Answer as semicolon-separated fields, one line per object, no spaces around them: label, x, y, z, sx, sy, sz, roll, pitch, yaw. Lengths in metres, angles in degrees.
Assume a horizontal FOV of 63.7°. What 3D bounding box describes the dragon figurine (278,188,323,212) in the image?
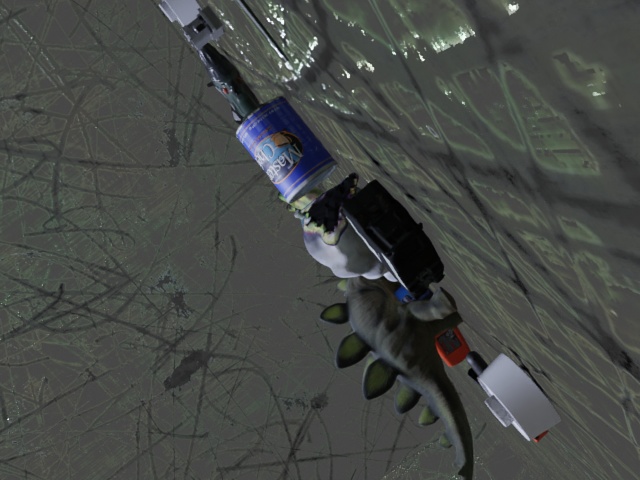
dragon figurine;0.005;-0.080;1.595;0.246;0.122;0.404;42;176;30

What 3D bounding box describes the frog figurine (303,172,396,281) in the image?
frog figurine;0.056;-0.003;0.769;0.157;0.121;0.141;41;-141;-36
